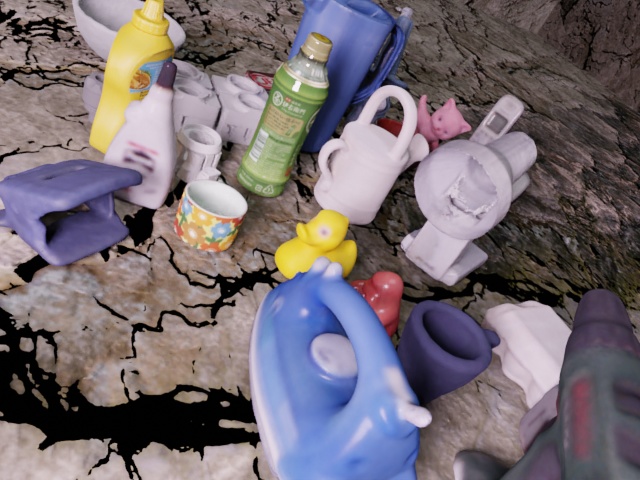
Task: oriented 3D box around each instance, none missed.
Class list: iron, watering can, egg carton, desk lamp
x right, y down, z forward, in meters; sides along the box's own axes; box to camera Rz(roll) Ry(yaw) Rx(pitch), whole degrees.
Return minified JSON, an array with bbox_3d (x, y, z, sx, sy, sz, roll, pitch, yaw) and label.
[{"bbox_3d":[0.011,0.099,0.508,0.119,0.141,0.257,5,40,-31],"label":"iron"},{"bbox_3d":[0.079,-0.127,0.811,0.100,0.194,0.173,41,35,18],"label":"watering can"},{"bbox_3d":[0.271,0.142,0.707,0.107,0.069,0.150,0,43,-37],"label":"egg carton"},{"bbox_3d":[0.198,-0.048,0.775,0.117,0.213,0.204,42,36,20],"label":"desk lamp"}]

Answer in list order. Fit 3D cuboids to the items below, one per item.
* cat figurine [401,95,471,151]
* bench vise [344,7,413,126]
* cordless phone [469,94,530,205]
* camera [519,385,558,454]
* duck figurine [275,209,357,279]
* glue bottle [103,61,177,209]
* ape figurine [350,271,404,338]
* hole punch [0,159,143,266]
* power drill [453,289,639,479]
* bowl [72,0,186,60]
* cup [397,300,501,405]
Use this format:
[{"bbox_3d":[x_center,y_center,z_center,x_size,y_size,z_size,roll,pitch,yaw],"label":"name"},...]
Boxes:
[{"bbox_3d":[0.232,-0.236,1.139,0.067,0.117,0.127,-7,47,-41],"label":"cat figurine"},{"bbox_3d":[0.128,-0.308,1.066,0.122,0.219,0.207,10,37,-25],"label":"bench vise"},{"bbox_3d":[0.329,-0.157,1.043,0.147,0.185,0.094,44,36,22],"label":"cordless phone"},{"bbox_3d":[0.294,0.230,0.578,0.143,0.100,0.137,26,33,-4],"label":"camera"},{"bbox_3d":[0.006,0.002,0.684,0.105,0.086,0.077,1,42,-35],"label":"duck figurine"},{"bbox_3d":[-0.185,-0.116,0.622,0.078,0.173,0.037,18,35,-16],"label":"glue bottle"},{"bbox_3d":[0.060,0.070,0.627,0.076,0.092,0.078,27,33,-3],"label":"ape figurine"},{"bbox_3d":[-0.245,-0.044,0.556,0.101,0.091,0.109,36,34,12],"label":"hole punch"},{"bbox_3d":[0.198,0.172,0.486,0.075,0.208,0.230,26,33,-3],"label":"power drill"},{"bbox_3d":[-0.299,-0.314,0.892,0.168,0.074,0.167,20,34,-14],"label":"bowl"},{"bbox_3d":[0.126,0.125,0.599,0.118,0.095,0.091,5,40,-32],"label":"cup"}]
